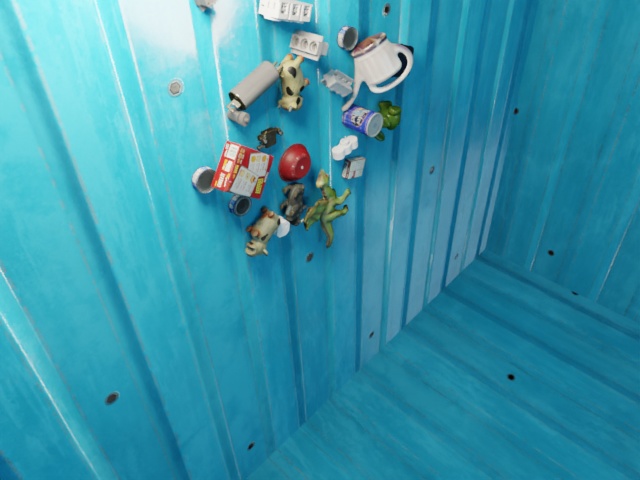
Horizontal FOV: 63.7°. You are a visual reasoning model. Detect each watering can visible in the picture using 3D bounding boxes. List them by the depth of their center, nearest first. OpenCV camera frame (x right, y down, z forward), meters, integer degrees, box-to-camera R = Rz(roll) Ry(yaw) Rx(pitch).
[{"bbox_3d":[0.195,-0.670,2.033,0.221,0.346,0.106,55,13,-27],"label":"watering can"}]

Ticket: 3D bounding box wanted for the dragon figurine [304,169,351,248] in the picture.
[{"bbox_3d":[0.007,-0.111,2.209,0.245,0.123,0.403,-20,127,-46],"label":"dragon figurine"}]
